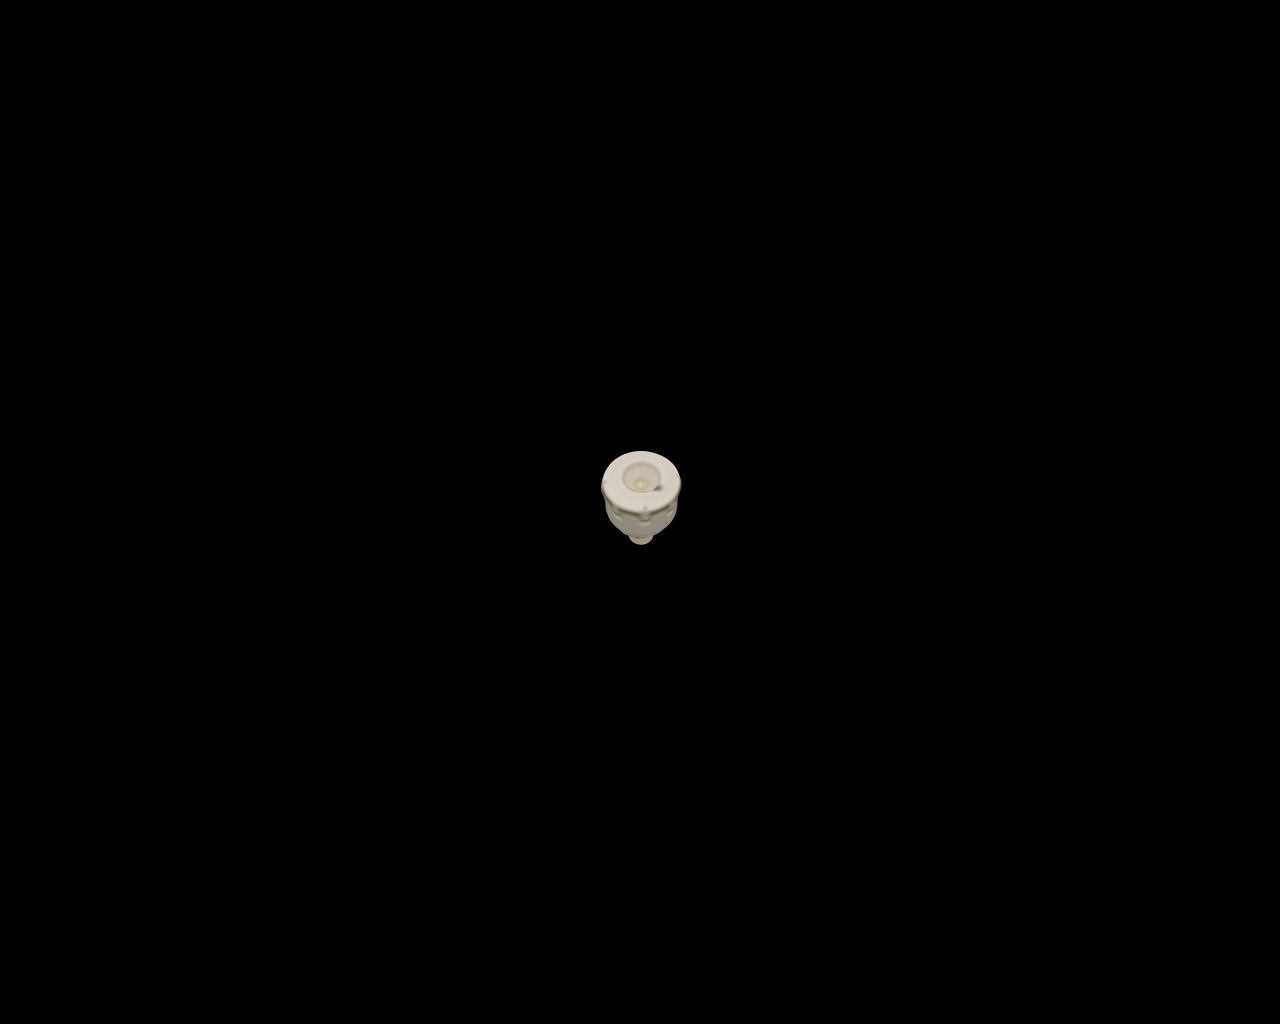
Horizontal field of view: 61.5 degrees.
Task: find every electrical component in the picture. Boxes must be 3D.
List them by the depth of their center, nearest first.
[{"bbox_3d":[0.001,-0.003,0.650,0.048,0.048,0.062,0,-37,0],"label":"electrical component"}]
